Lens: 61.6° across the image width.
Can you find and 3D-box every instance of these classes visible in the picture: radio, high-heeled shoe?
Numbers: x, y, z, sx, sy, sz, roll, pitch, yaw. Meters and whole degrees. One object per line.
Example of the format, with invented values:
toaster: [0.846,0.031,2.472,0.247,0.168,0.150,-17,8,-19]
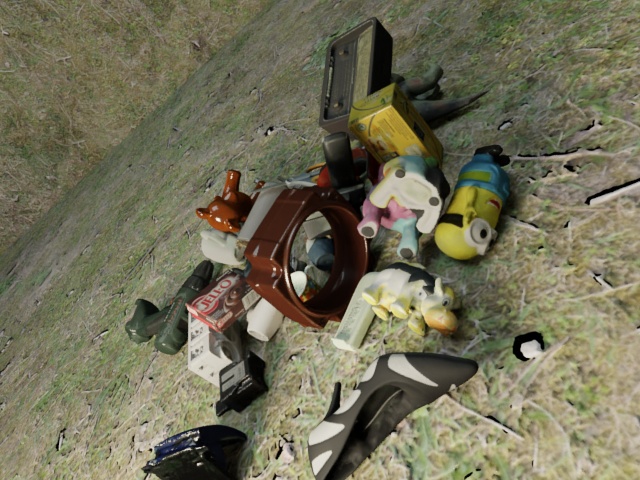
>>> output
radio: [0.073,-0.320,1.087,0.131,0.073,0.229,-12,61,39]
high-heeled shoe: [0.084,0.229,0.673,0.249,0.086,0.145,-25,42,37]

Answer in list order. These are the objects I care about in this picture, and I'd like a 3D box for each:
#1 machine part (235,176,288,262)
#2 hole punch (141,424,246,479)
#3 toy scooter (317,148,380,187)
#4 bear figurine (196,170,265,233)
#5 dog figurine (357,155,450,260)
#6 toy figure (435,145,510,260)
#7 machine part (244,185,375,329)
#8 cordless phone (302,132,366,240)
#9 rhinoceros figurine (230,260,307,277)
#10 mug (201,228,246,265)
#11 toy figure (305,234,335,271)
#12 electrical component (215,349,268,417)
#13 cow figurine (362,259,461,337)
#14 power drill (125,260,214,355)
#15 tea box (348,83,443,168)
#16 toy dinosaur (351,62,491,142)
machine part: [-0.122,-0.045,1.210,0.079,0.079,0.243,-11,45,43]
hole punch: [-0.190,0.334,0.845,0.142,0.115,0.092,-27,29,28]
toy scooter: [0.076,-0.128,1.076,0.184,0.075,0.135,-32,41,18]
bear figurine: [-0.204,-0.090,1.260,0.196,0.120,0.132,-36,-32,-81]
dog figurine: [0.138,-0.084,0.884,0.219,0.108,0.191,-70,3,-56]
toy figure: [0.233,-0.054,0.807,0.089,0.082,0.180,-26,41,62]
machine part: [-0.009,0.028,0.880,0.087,0.201,0.201,6,58,49]
cordless phone: [0.005,-0.100,0.957,0.147,0.184,0.089,-15,45,0]
rhinoceros figurine: [-0.110,0.070,1.081,0.190,0.073,0.112,1,65,48]
mug: [-0.217,0.011,1.237,0.107,0.109,0.081,15,65,41]
toy figure: [0.000,-0.004,1.039,0.064,0.057,0.155,-35,34,13]
electrical component: [-0.149,0.256,0.938,0.119,0.047,0.075,-35,33,15]
cow figurine: [0.146,0.080,0.776,0.098,0.068,0.168,-50,33,-17]
power drill: [-0.348,0.161,1.254,0.207,0.085,0.232,-12,48,31]
tea box: [0.139,-0.188,0.975,0.098,0.169,0.068,-18,42,35]
toy dinosaur: [0.145,-0.276,1.127,0.405,0.131,0.192,31,92,53]
